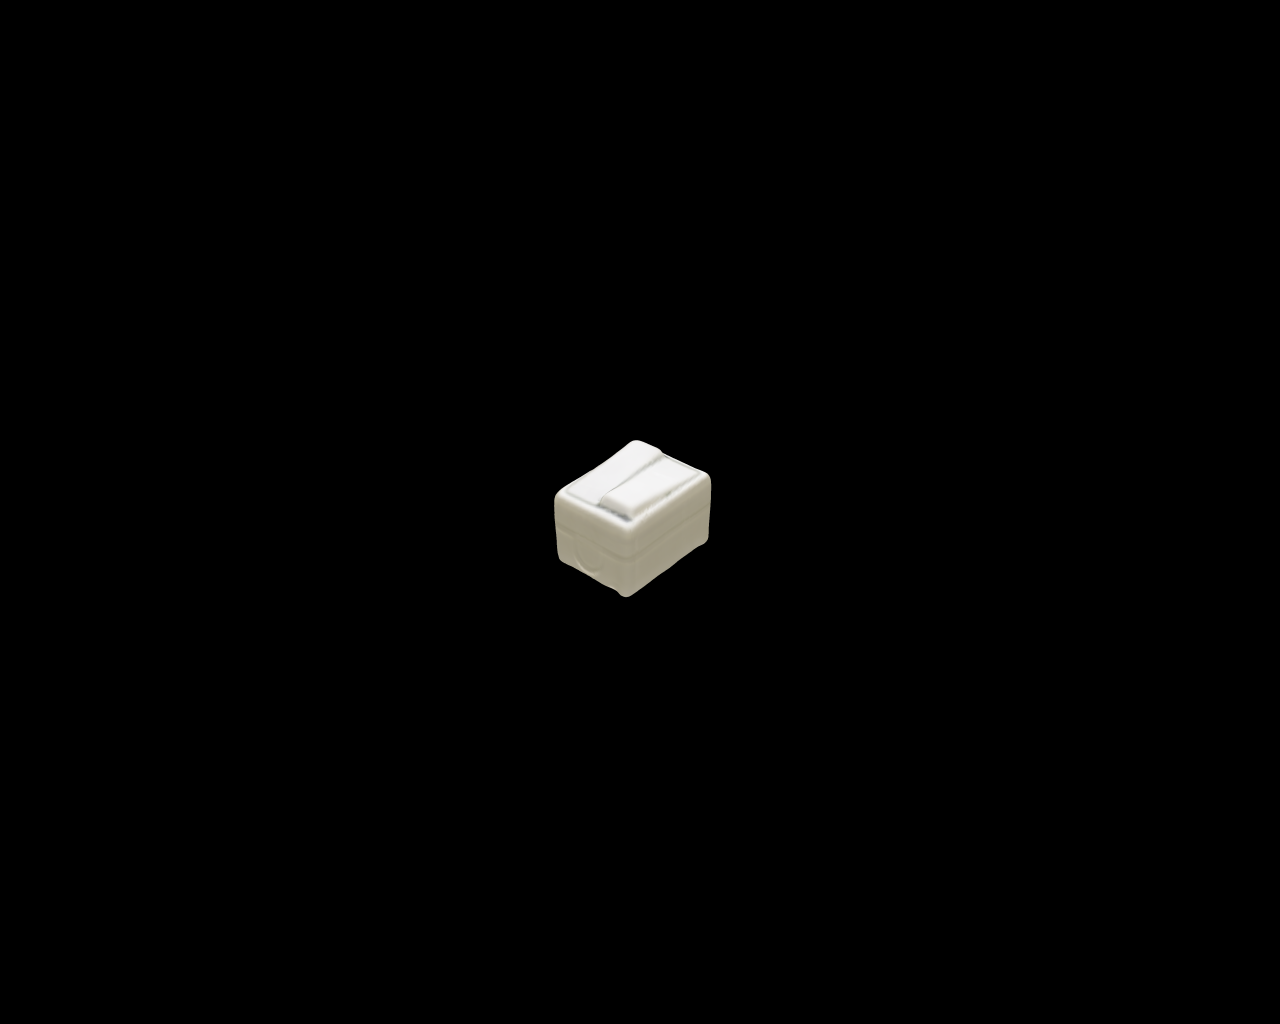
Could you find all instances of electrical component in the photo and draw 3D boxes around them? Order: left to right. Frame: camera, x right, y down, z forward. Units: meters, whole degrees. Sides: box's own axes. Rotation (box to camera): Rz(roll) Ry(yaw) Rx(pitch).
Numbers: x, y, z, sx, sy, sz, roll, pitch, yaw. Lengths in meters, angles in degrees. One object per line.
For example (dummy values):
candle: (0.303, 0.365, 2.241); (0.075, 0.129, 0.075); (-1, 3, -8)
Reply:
electrical component: (0.001, -0.003, 0.650); (0.062, 0.061, 0.096); (27, 44, 33)
